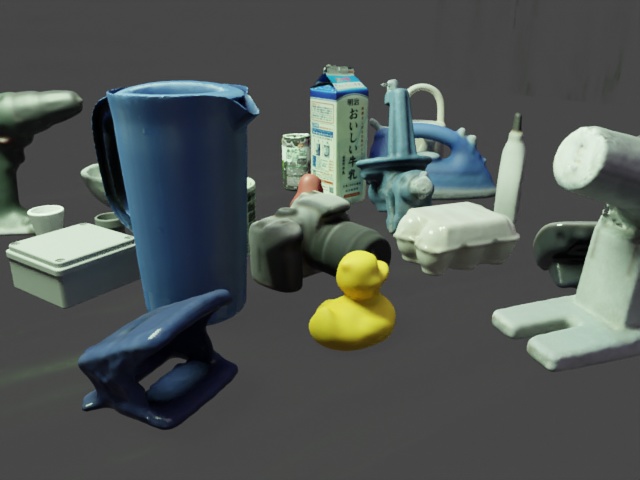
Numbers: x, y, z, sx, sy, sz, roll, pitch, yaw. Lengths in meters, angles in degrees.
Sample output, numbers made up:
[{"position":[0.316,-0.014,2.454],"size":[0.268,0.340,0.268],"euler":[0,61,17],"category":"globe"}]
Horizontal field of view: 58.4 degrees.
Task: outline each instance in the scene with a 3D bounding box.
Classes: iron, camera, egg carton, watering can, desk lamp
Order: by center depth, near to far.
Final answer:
[{"position":[0.286,-0.002,0.541],"size":[0.204,0.214,0.117],"euler":[-7,21,-19],"category":"desk lamp"},{"position":[0.006,0.002,0.689],"size":[0.144,0.101,0.136],"euler":[-17,26,-40],"category":"camera"},{"position":[0.179,-0.004,0.757],"size":[0.151,0.069,0.107],"euler":[-9,22,-23],"category":"egg carton"},{"position":[0.205,-0.153,1.064],"size":[0.258,0.141,0.118],"euler":[1,20,3],"category":"iron"},{"position":[0.209,-0.217,1.163],"size":[0.101,0.194,0.172],"euler":[-9,22,-24],"category":"watering can"}]

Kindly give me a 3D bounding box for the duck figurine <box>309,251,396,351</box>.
[{"position":[0.034,0.054,0.568],"size":[0.077,0.086,0.105],"euler":[18,26,40],"category":"duck figurine"}]

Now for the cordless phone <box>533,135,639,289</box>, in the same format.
[{"position":[0.340,-0.037,0.679],"size":[0.147,0.185,0.094],"euler":[1,20,3],"category":"cordless phone"}]

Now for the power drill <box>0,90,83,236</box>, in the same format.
[{"position":[-0.456,-0.115,0.849],"size":[0.229,0.208,0.075],"euler":[-2,20,-5],"category":"power drill"}]

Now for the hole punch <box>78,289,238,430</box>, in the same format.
[{"position":[-0.133,0.086,0.468],"size":[0.100,0.091,0.109],"euler":[10,22,24],"category":"hole punch"}]

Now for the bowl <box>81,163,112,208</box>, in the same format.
[{"position":[-0.313,-0.089,0.975],"size":[0.167,0.075,0.167],"euler":[0,20,0],"category":"bowl"}]

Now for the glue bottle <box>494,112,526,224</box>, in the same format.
[{"position":[0.307,-0.116,0.915],"size":[0.037,0.173,0.078],"euler":[9,22,22],"category":"glue bottle"}]

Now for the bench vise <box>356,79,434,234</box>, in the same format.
[{"position":[0.136,-0.130,0.884],"size":[0.122,0.220,0.206],"euler":[-10,22,-27],"category":"bench vise"}]

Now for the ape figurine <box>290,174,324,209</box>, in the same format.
[{"position":[-0.012,-0.054,0.859],"size":[0.077,0.092,0.076],"euler":[14,24,34],"category":"ape figurine"}]
